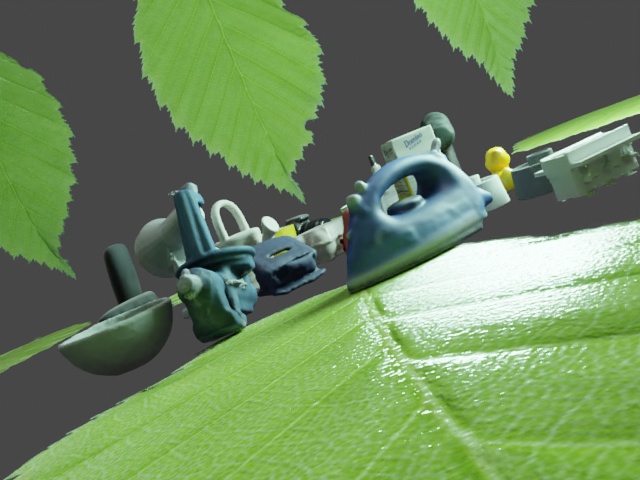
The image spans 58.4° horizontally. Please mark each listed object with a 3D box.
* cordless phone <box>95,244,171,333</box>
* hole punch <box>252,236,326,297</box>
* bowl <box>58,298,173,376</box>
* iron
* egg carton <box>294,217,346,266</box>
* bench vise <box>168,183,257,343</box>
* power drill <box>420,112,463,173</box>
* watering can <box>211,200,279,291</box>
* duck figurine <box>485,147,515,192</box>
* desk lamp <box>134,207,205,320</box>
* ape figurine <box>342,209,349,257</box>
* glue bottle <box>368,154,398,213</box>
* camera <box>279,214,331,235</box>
[{"bbox_3d":[-0.355,0.106,0.998,0.094,0.185,0.148,-21,5,20],"label":"cordless phone"},{"bbox_3d":[-0.062,0.039,0.969,0.109,0.091,0.101,-25,5,-28],"label":"hole punch"},{"bbox_3d":[-0.281,0.148,0.826,0.167,0.075,0.167,-22,4,2],"label":"bowl"},{"bbox_3d":[0.110,-0.043,0.774,0.259,0.141,0.118,-25,5,-34],"label":"iron"},{"bbox_3d":[0.011,0.004,1.180,0.107,0.069,0.151,-19,5,32],"label":"egg carton"},{"bbox_3d":[-0.153,0.019,0.808,0.121,0.220,0.207,-23,4,-10],"label":"bench vise"},{"bbox_3d":[0.283,-0.191,1.291,0.075,0.208,0.230,-21,4,11],"label":"power drill"},{"bbox_3d":[-0.156,0.006,1.161,0.172,0.194,0.101,-22,5,8],"label":"watering can"},{"bbox_3d":[0.351,-0.139,1.113,0.077,0.086,0.104,-21,4,9],"label":"duck figurine"},{"bbox_3d":[-0.253,0.039,1.118,0.202,0.213,0.118,-18,6,46],"label":"desk lamp"},{"bbox_3d":[0.065,-0.009,0.913,0.076,0.092,0.077,-25,5,-33],"label":"ape figurine"},{"bbox_3d":[0.158,-0.131,1.420,0.078,0.173,0.037,-24,5,-22],"label":"glue bottle"},{"bbox_3d":[-0.039,-0.015,1.468,0.136,0.101,0.143,-19,6,39],"label":"camera"}]
